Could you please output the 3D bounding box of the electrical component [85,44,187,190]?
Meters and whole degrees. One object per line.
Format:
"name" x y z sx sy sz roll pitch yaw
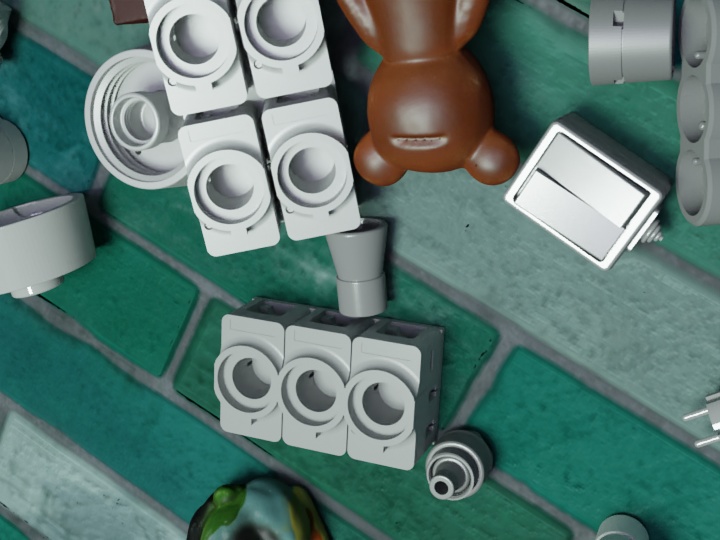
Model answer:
"electrical component" -0.146 -0.109 0.770 0.108 0.060 0.108 5 105 21

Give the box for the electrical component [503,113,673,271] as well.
"electrical component" 0.146 -0.045 0.667 0.096 0.061 0.061 37 114 10

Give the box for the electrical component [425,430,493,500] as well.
"electrical component" 0.066 0.138 0.745 0.043 0.062 0.043 5 105 21

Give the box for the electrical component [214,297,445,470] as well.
"electrical component" -0.023 0.079 0.767 0.150 0.062 0.089 8 106 20

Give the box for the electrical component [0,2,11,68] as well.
"electrical component" -0.305 -0.183 0.808 0.080 0.080 0.051 26 106 14

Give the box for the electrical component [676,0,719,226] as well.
"electrical component" 0.230 -0.096 0.628 0.074 0.052 0.138 -4 104 -5

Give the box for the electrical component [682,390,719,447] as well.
"electrical component" 0.241 0.089 0.670 0.077 0.047 0.065 -25 93 26

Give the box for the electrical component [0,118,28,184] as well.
"electrical component" -0.328 -0.121 0.835 0.052 0.074 0.138 -41 86 25

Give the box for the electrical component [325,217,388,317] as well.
"electrical component" 0.000 0.000 0.750 0.044 0.044 0.065 2 108 22

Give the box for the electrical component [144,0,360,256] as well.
"electrical component" -0.068 -0.111 0.701 0.105 0.060 0.186 -11 110 1

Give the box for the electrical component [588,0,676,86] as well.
"electrical component" 0.163 -0.138 0.642 0.047 0.055 0.055 2 104 18

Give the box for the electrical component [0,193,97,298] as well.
"electrical component" -0.253 -0.013 0.816 0.108 0.108 0.060 -9 106 24

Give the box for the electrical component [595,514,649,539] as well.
"electrical component" 0.171 0.191 0.714 0.044 0.065 0.044 6 106 20
